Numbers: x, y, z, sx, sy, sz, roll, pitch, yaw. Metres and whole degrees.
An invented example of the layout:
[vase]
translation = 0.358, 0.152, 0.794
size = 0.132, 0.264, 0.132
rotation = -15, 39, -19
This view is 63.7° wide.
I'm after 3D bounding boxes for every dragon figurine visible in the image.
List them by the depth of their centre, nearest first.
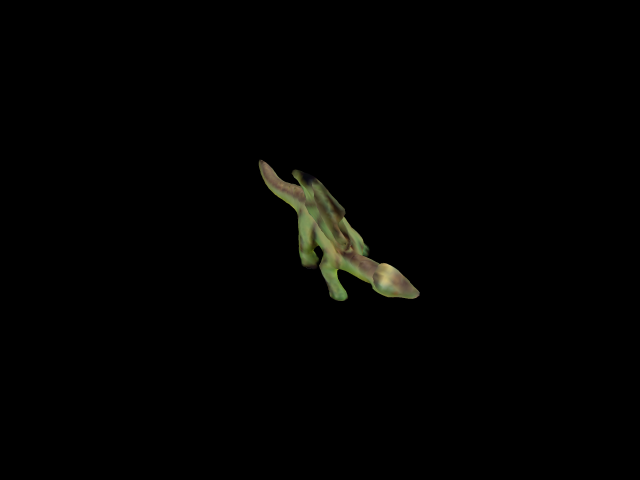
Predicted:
[dragon figurine]
translation = 0.003, -0.043, 0.850
size = 0.123, 0.414, 0.238
rotation = -38, -19, -15
